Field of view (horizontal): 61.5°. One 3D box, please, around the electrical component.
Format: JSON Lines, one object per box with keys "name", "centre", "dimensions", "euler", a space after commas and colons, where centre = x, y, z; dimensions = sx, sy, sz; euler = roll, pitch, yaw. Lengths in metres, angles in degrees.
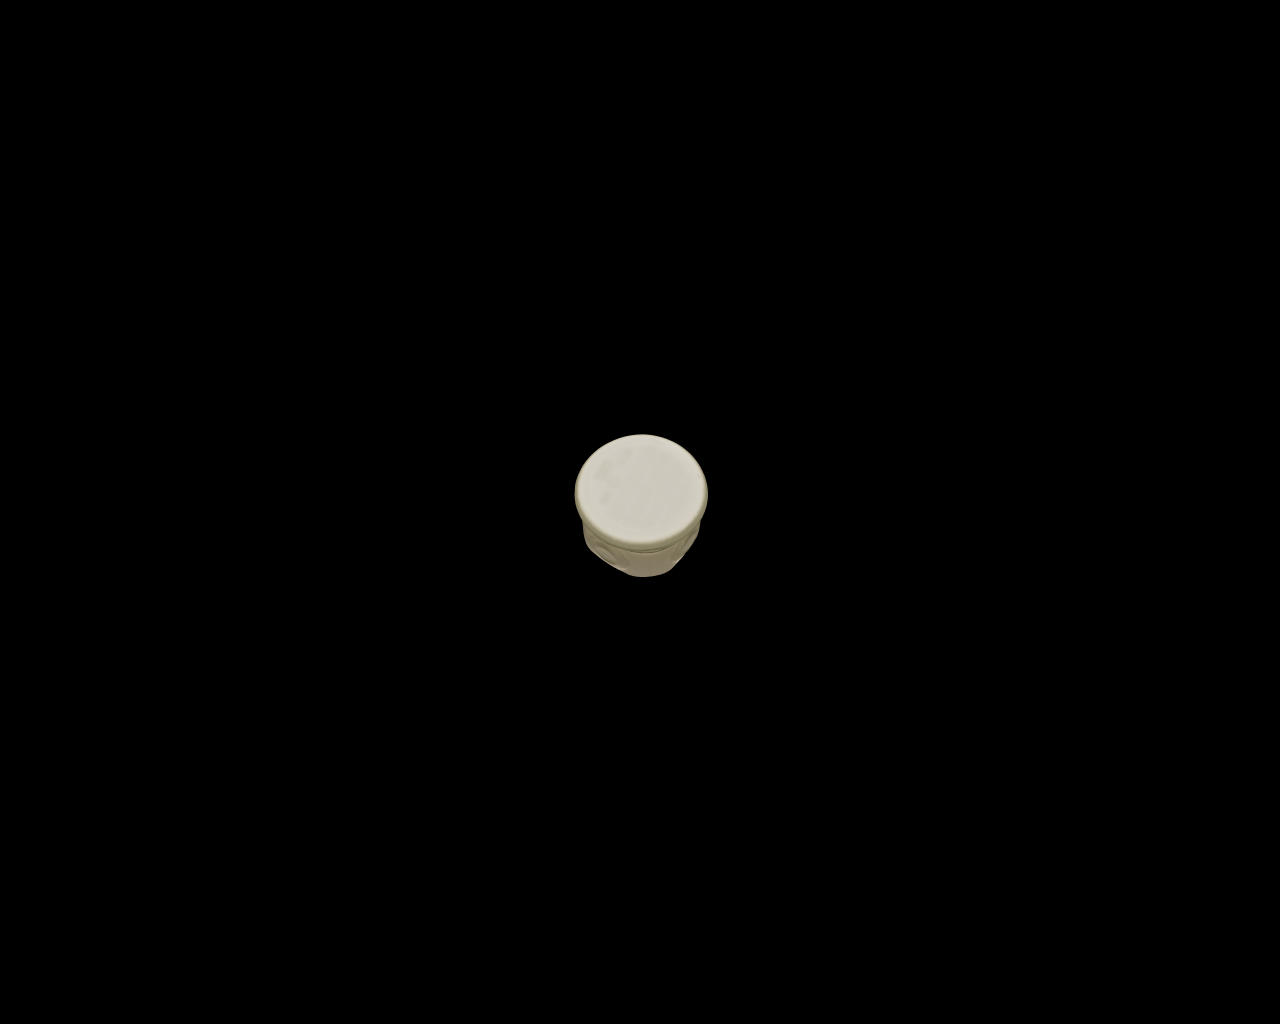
{"name": "electrical component", "centre": [0.001, -0.003, 0.650], "dimensions": [0.080, 0.080, 0.051], "euler": [0, -31, 0]}
